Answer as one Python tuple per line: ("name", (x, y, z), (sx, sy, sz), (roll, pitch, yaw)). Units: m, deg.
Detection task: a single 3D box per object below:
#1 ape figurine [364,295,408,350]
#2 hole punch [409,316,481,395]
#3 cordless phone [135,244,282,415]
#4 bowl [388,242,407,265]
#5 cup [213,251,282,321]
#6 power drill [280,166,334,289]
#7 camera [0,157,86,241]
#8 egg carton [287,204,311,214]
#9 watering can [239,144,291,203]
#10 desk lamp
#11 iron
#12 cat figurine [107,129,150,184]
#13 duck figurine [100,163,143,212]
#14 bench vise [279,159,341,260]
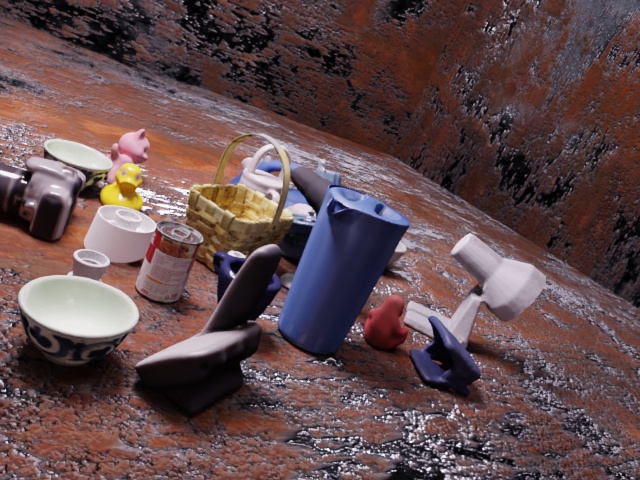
("ape figurine", (0.118, 0.137, 0.986), (0.076, 0.092, 0.077), (5, 25, -49))
("hole punch", (0.219, 0.191, 0.966), (0.101, 0.091, 0.108), (19, 17, -17))
("cordless phone", (-0.115, 0.087, 0.648), (0.094, 0.185, 0.148), (29, 17, 15))
("bowl", (0.121, 0.018, 1.391), (0.167, 0.075, 0.167), (23, 17, -7))
("cup", (-0.123, 0.078, 0.824), (0.117, 0.095, 0.092), (33, 18, 26))
("power drill", (0.010, 0.004, 1.040), (0.229, 0.208, 0.076), (29, 17, 15))
("camera", (-0.437, -0.083, 0.865), (0.137, 0.101, 0.143), (18, 17, -20))
("egg carton", (-0.020, -0.030, 1.347), (0.150, 0.069, 0.107), (28, 17, 10))
("watering can", (-0.132, -0.125, 1.261), (0.172, 0.194, 0.101), (33, 19, 28))
("desk lamp", (0.302, 0.108, 1.124), (0.203, 0.213, 0.118), (26, 16, 4))
("iron", (-0.099, -0.140, 1.449), (0.258, 0.141, 0.118), (22, 17, -9))
("cat figurine", (-0.400, -0.180, 1.186), (0.067, 0.118, 0.128), (26, 16, 6))
("duck figurine", (-0.359, -0.102, 1.062), (0.078, 0.086, 0.104), (17, 18, -23))
("bench vise", (0.015, -0.037, 1.154), (0.207, 0.220, 0.122), (26, 16, 6))
